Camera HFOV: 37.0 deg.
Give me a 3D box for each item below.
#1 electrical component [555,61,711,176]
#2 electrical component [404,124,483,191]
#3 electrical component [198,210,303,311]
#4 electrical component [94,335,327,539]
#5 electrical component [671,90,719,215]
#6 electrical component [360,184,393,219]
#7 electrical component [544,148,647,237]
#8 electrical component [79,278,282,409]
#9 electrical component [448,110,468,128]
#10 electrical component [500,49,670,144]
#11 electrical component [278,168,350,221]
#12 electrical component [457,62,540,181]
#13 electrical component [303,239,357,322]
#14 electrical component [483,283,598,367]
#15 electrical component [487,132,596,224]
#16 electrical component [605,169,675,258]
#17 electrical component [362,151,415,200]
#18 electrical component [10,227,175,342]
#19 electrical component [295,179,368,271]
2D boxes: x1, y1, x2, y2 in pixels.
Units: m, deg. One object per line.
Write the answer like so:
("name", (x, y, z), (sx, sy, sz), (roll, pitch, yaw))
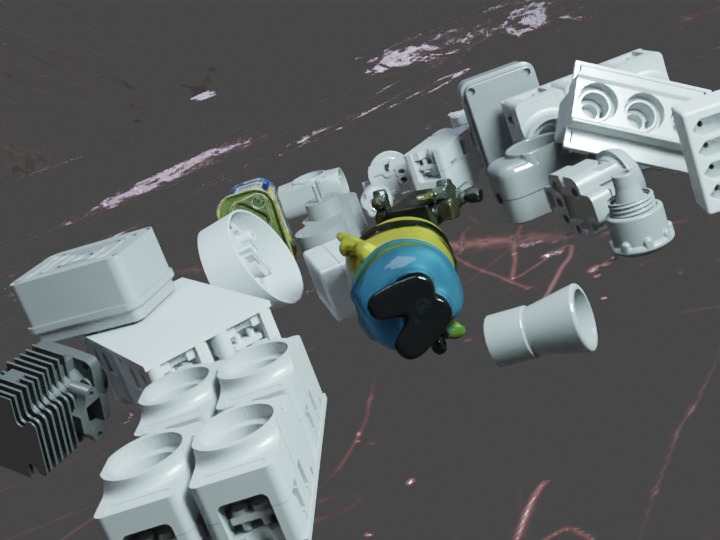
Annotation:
("electrical component", (0.235, -0.126, 0.929), (0.121, 0.078, 0.063), (12, -14, -4))
("electrical component", (0.096, -0.116, 1.164), (0.050, 0.055, 0.089), (-8, 21, 37))
("electrical component", (-0.102, -0.005, 0.977), (0.064, 0.099, 0.099), (-24, 16, 10))
("electrical component", (-0.084, 0.107, 0.656), (0.105, 0.060, 0.186), (-18, 16, 7))
("electrical component", (0.276, -0.097, 0.840), (0.047, 0.083, 0.075), (-18, 17, 8))
("electrical component", (0.019, -0.078, 1.172), (0.035, 0.035, 0.061), (-18, 15, 8))
("electrical component", (0.196, -0.065, 0.880), (0.057, 0.058, 0.078), (-27, 17, -13))
("electrical component", (-0.145, 0.064, 0.864), (0.105, 0.060, 0.186), (-28, 18, -24))
("electrical component", (0.134, -0.157, 1.238), (0.081, 0.063, 0.042), (-22, 17, -7))
("electrical component", (0.226, -0.145, 1.044), (0.150, 0.089, 0.061), (-21, 16, -2))
("electrical component", (-0.053, -0.097, 1.298), (0.077, 0.044, 0.079), (-17, 17, 12))
("electrical component", (0.153, -0.151, 1.109), (0.078, 0.113, 0.057), (-20, 14, 3))
("electrical component", (0.000, 0.000, 0.921), (0.076, 0.047, 0.083), (-22, 16, -7))
("electrical component", (0.112, 0.038, 0.681), (0.065, 0.044, 0.044), (-18, 16, 26))
("electrical component", (0.169, -0.089, 0.984), (0.095, 0.059, 0.054), (-23, 16, -8))
("electrical component", (0.202, -0.043, 0.793), (0.048, 0.062, 0.048), (-19, 16, 6))
("electrical component", (0.035, -0.108, 1.230), (0.066, 0.048, 0.055), (-18, 24, 8))
("electrical component", (-0.222, 0.014, 0.901), (0.113, 0.057, 0.078), (-14, 17, 21))
("electrical component", (-0.034, -0.056, 1.092), (0.052, 0.073, 0.138), (-16, 17, 13))
